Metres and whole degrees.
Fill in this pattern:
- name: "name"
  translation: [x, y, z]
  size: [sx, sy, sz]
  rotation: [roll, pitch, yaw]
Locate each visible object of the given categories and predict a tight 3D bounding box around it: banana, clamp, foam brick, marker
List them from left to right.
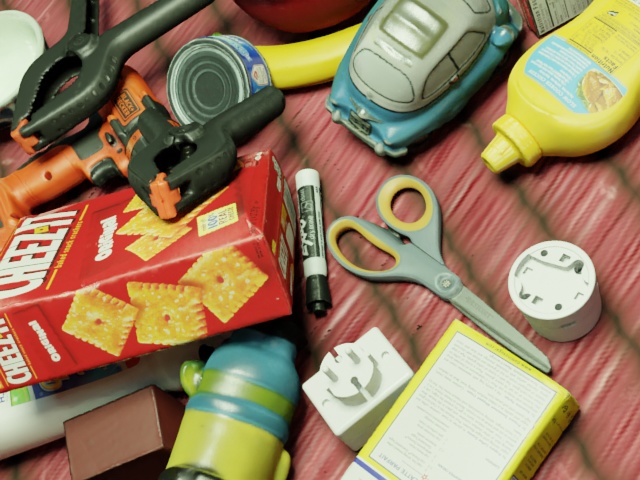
- name: "clamp"
  translation: [-0.202, -0.165, 0.921]
  size: [0.165, 0.036, 0.210]
  rotation: [23, 69, 37]
- name: "foam brick"
  translation: [-0.136, 0.146, 0.767]
  size: [0.078, 0.053, 0.051]
  rotation: [-23, 57, 11]
- name: "clamp"
  translation: [-0.103, -0.067, 0.784]
  size: [0.120, 0.039, 0.171]
  rotation: [-9, 25, 23]
- name: "banana"
  translation: [-0.015, -0.157, 0.888]
  size: [0.198, 0.037, 0.069]
  rotation: [0, 65, 24]
- name: "marker"
  translation: [-0.005, 0.001, 0.808]
  size: [0.020, 0.020, 0.121]
  rotation: [-15, 59, 16]

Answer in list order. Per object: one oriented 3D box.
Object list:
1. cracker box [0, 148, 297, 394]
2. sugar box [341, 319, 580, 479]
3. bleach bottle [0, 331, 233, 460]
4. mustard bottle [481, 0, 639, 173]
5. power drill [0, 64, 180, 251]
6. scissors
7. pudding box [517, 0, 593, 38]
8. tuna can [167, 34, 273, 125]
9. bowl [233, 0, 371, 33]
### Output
- name: "cracker box"
  translation: [-0.127, 0.015, 0.765]
  size: [0.214, 0.072, 0.164]
  rotation: [-15, 25, 7]
- name: "sugar box"
  translation: [0.076, 0.148, 0.676]
  size: [0.093, 0.048, 0.176]
  rotation: [32, 83, 34]
- name: "bleach bottle"
  translation: [-0.176, 0.091, 0.812]
  size: [0.251, 0.068, 0.102]
  rotation: [-21, 52, 9]
- name: "mustard bottle"
  translation: [0.193, -0.115, 0.758]
  size: [0.191, 0.058, 0.096]
  rotation: [-40, 54, -1]
- name: "power drill"
  translation: [-0.195, -0.045, 0.898]
  size: [0.187, 0.057, 0.185]
  rotation: [-36, 51, -1]
- name: "scissors"
  translation: [0.095, 0.014, 0.758]
  size: [0.202, 0.016, 0.096]
  rotation: [23, 75, 32]
- name: "pudding box"
  translation: [0.195, -0.213, 0.792]
  size: [0.113, 0.090, 0.039]
  rotation: [-26, 57, 8]
- name: "tuna can"
  translation: [-0.083, -0.125, 0.876]
  size: [0.086, 0.033, 0.086]
  rotation: [7, 104, 29]
- name: "bowl"
  translation: [-0.005, -0.219, 0.888]
  size: [0.162, 0.055, 0.162]
  rotation: [-15, 36, 11]
